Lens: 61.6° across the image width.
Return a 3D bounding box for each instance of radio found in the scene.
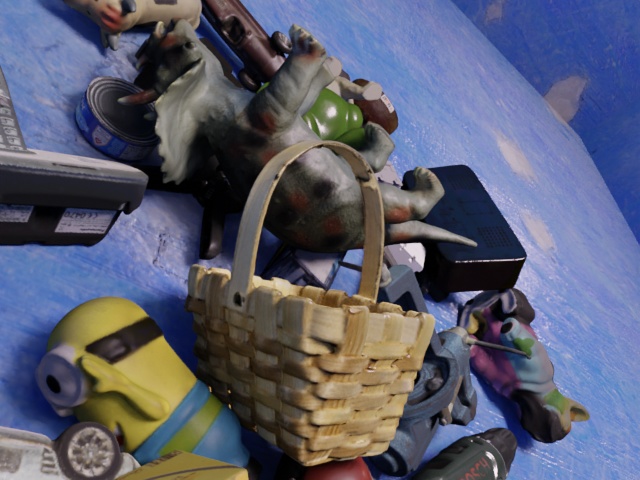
[{"bbox_3d":[0.215,-0.023,0.854,0.131,0.073,0.230,-6,44,-10],"label":"radio"}]

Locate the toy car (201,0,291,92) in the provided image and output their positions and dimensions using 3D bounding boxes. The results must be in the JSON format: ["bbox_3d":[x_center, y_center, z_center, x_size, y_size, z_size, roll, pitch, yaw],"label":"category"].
[{"bbox_3d":[-0.124,-0.307,0.765,0.202,0.089,0.053,49,30,-7],"label":"toy car"}]

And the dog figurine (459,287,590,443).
[{"bbox_3d":[0.313,0.196,0.820,0.219,0.108,0.191,50,30,-12],"label":"dog figurine"}]

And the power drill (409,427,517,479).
[{"bbox_3d":[0.177,0.309,0.548,0.232,0.086,0.207,9,65,-47],"label":"power drill"}]

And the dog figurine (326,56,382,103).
[{"bbox_3d":[-0.018,-0.224,0.817,0.172,0.121,0.191,21,17,-31],"label":"dog figurine"}]

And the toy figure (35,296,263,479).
[{"bbox_3d":[-0.119,0.120,0.386,0.180,0.082,0.089,43,23,-7],"label":"toy figure"}]

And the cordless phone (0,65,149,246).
[{"bbox_3d":[-0.238,-0.091,0.438,0.146,0.089,0.184,1,55,-50],"label":"cordless phone"}]

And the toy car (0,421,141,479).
[{"bbox_3d":[-0.197,0.126,0.290,0.201,0.073,0.056,27,37,-33],"label":"toy car"}]

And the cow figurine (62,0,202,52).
[{"bbox_3d":[-0.221,-0.287,0.641,0.127,0.085,0.195,52,32,11],"label":"cow figurine"}]

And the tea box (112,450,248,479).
[{"bbox_3d":[-0.086,0.215,0.286,0.098,0.068,0.169,-10,96,-53],"label":"tea box"}]

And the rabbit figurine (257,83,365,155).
[{"bbox_3d":[-0.013,-0.095,0.657,0.121,0.159,0.170,82,18,-52],"label":"rabbit figurine"}]

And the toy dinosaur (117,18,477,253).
[{"bbox_3d":[-0.016,-0.064,0.539,0.404,0.192,0.131,45,10,-18],"label":"toy dinosaur"}]

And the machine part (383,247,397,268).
[{"bbox_3d":[0.085,0.067,0.707,0.084,0.039,0.139,65,29,-21],"label":"machine part"}]

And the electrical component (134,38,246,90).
[{"bbox_3d":[-0.153,-0.189,0.650,0.134,0.058,0.115,48,32,-6],"label":"electrical component"}]

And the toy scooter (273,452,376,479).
[{"bbox_3d":[0.005,0.228,0.399,0.135,0.075,0.184,18,28,25],"label":"toy scooter"}]

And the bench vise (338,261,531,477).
[{"bbox_3d":[0.107,0.121,0.587,0.223,0.129,0.240,-35,115,-35],"label":"bench vise"}]

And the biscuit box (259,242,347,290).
[{"bbox_3d":[-0.001,-0.002,0.656,0.059,0.063,0.203,45,33,-10],"label":"biscuit box"}]

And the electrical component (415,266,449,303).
[{"bbox_3d":[0.179,0.067,0.847,0.063,0.021,0.094,48,33,-9],"label":"electrical component"}]
